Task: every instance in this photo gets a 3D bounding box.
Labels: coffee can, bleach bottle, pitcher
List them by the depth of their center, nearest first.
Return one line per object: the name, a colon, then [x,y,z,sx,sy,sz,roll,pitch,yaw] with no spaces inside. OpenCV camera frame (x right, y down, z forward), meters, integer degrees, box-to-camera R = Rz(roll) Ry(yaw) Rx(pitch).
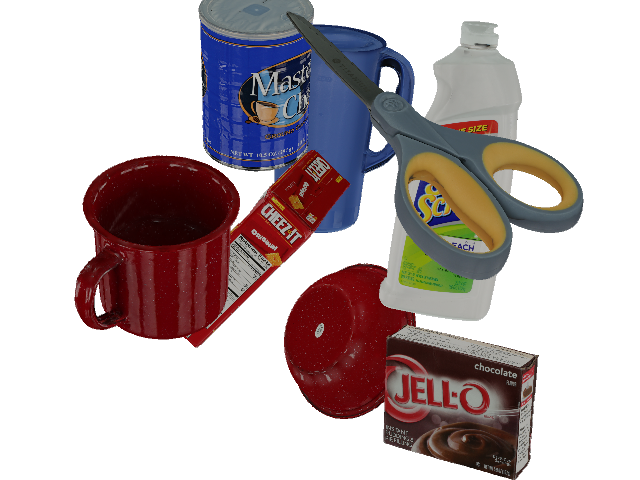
bleach bottle: [0.114,-0.061,0.917,0.103,0.251,0.068,9,18,13]
coffee can: [-0.060,-0.150,0.987,0.103,0.140,0.103,2,37,-2]
pitcher: [0.014,-0.135,1.310,0.144,0.243,0.149,-9,27,-28]

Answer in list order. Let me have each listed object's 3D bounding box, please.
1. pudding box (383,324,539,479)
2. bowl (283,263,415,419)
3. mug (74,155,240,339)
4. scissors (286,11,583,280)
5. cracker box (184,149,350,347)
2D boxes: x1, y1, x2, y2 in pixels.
pudding box: [0.104,0.119,0.804,0.114,0.090,0.039,10,20,28]
bowl: [0.015,0.094,1.066,0.162,0.162,0.055,0,-16,44]
mug: [-0.104,0.013,0.654,0.093,0.081,0.117,25,44,22]
scissors: [0.055,-0.059,0.519,0.096,0.016,0.202,-7,46,-16]
cracker box: [-0.076,0.006,1.232,0.214,0.072,0.164,-45,4,26]
